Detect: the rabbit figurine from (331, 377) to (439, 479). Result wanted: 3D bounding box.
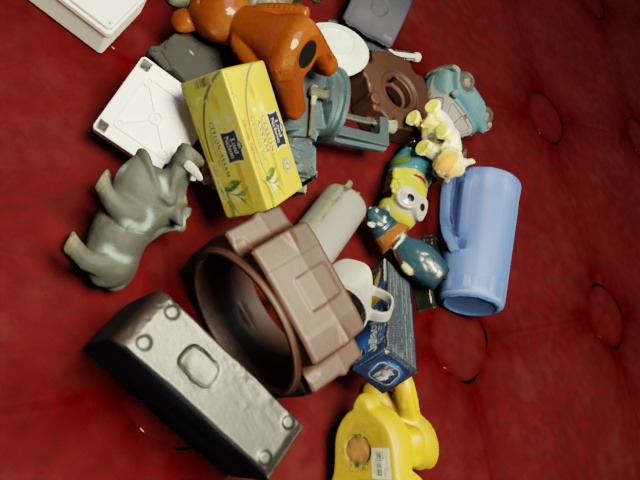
[{"bbox_3d":[0.098,0.271,0.737,0.173,0.122,0.162,21,51,-44],"label":"rabbit figurine"}]

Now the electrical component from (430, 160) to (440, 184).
[{"bbox_3d":[0.216,-0.151,1.005,0.102,0.045,0.078,53,50,-7],"label":"electrical component"}]

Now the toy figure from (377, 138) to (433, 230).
[{"bbox_3d":[0.145,-0.089,0.910,0.082,0.089,0.180,20,50,-6],"label":"toy figure"}]

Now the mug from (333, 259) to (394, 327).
[{"bbox_3d":[0.044,0.069,0.712,0.107,0.110,0.080,-61,155,-60],"label":"mug"}]

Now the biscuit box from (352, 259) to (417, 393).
[{"bbox_3d":[0.091,0.114,0.755,0.062,0.059,0.203,41,27,-17],"label":"biscuit box"}]

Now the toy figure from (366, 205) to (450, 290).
[{"bbox_3d":[0.126,0.010,0.820,0.154,0.057,0.064,43,26,14],"label":"toy figure"}]

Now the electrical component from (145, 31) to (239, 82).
[{"bbox_3d":[-0.166,-0.242,0.762,0.115,0.058,0.134,48,53,-13],"label":"electrical component"}]

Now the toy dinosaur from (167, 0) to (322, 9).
[{"bbox_3d":[-0.154,-0.427,0.815,0.471,0.105,0.198,44,57,-8],"label":"toy dinosaur"}]

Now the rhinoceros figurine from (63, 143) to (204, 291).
[{"bbox_3d":[-0.205,-0.033,0.609,0.112,0.073,0.190,35,78,-19],"label":"rhinoceros figurine"}]

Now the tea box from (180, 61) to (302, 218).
[{"bbox_3d":[-0.092,-0.123,0.659,0.098,0.068,0.169,-45,122,-55],"label":"tea box"}]

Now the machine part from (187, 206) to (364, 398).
[{"bbox_3d":[-0.060,0.078,0.621,0.087,0.201,0.201,-30,91,-35],"label":"machine part"}]

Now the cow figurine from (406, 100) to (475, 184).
[{"bbox_3d":[0.208,-0.150,0.896,0.098,0.068,0.167,34,35,-40],"label":"cow figurine"}]

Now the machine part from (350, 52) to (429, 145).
[{"bbox_3d":[0.131,-0.259,0.981,0.179,0.056,0.179,14,64,-31],"label":"machine part"}]

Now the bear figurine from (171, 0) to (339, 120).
[{"bbox_3d":[-0.090,-0.269,0.726,0.196,0.131,0.120,29,79,22],"label":"bear figurine"}]

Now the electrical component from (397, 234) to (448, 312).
[{"bbox_3d":[0.165,0.055,0.864,0.047,0.075,0.119,19,53,-64],"label":"electrical component"}]

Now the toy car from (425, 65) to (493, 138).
[{"bbox_3d":[0.254,-0.251,1.046,0.103,0.109,0.161,-50,117,-14],"label":"toy car"}]

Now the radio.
[{"bbox_3d":[-0.134,0.160,0.582,0.229,0.131,0.073,46,55,-12],"label":"radio"}]

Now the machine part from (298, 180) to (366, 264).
[{"bbox_3d":[-0.002,-0.002,0.774,0.079,0.079,0.243,45,52,-13],"label":"machine part"}]

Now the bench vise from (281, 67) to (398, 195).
[{"bbox_3d":[0.020,-0.172,0.831,0.240,0.129,0.223,5,73,-30],"label":"bench vise"}]

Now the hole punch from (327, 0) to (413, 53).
[{"bbox_3d":[0.101,-0.418,0.989,0.142,0.092,0.116,25,62,-15],"label":"hole punch"}]
